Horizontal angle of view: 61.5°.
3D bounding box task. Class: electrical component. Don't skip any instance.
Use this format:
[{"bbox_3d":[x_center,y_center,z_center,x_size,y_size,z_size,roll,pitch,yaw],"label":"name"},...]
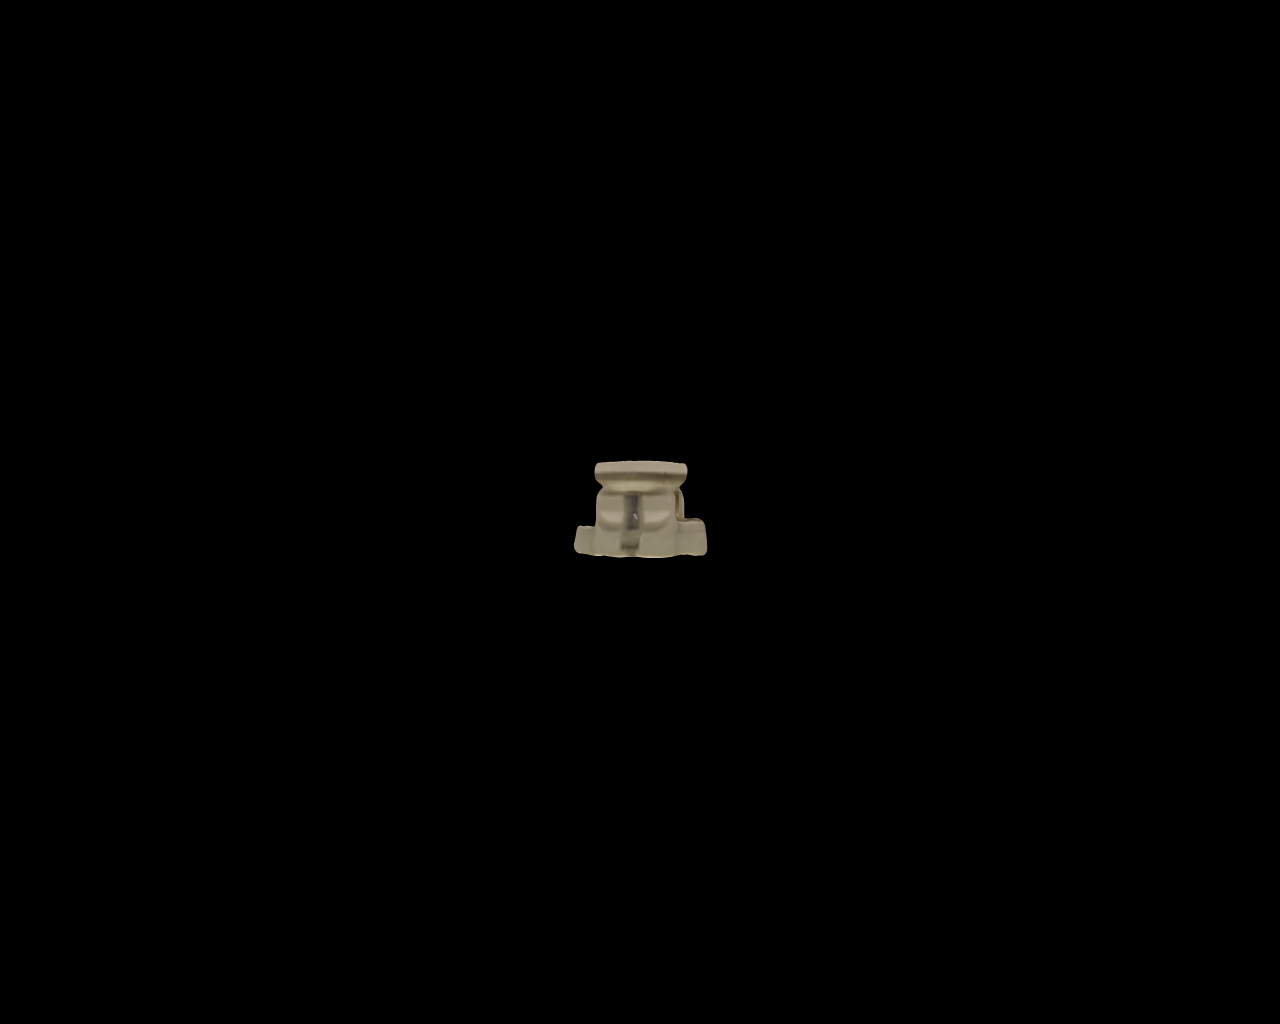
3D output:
[{"bbox_3d":[0.001,-0.003,0.650,0.078,0.057,0.058,0,0,13],"label":"electrical component"}]
